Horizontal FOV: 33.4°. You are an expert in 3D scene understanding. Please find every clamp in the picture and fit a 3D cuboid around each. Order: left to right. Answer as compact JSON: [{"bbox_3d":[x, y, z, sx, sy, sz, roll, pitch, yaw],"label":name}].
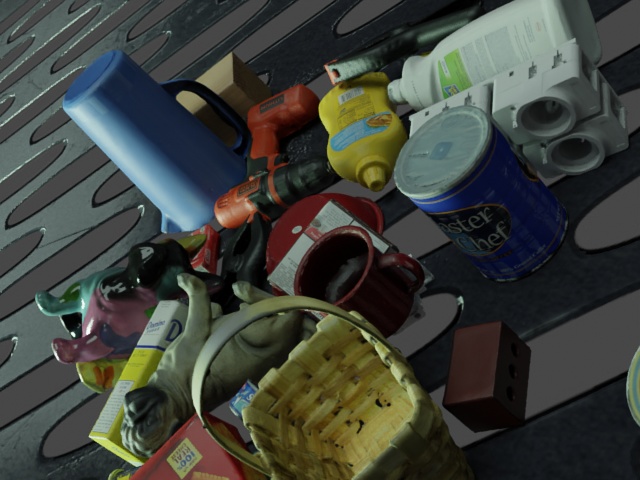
[{"bbox_3d":[-0.102,0.043,1.287,0.120,0.039,0.171,-20,41,34],"label":"clamp"},{"bbox_3d":[0.106,-0.238,1.265,0.210,0.036,0.164,-25,14,7],"label":"clamp"}]

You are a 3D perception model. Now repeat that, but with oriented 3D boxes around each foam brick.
[{"bbox_3d":[0.144,0.117,0.911,0.051,0.053,0.078,-19,43,37],"label":"foam brick"}]

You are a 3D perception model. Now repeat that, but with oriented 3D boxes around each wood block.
[{"bbox_3d":[-0.173,-0.162,1.537,0.206,0.090,0.091,-35,35,20],"label":"wood block"}]

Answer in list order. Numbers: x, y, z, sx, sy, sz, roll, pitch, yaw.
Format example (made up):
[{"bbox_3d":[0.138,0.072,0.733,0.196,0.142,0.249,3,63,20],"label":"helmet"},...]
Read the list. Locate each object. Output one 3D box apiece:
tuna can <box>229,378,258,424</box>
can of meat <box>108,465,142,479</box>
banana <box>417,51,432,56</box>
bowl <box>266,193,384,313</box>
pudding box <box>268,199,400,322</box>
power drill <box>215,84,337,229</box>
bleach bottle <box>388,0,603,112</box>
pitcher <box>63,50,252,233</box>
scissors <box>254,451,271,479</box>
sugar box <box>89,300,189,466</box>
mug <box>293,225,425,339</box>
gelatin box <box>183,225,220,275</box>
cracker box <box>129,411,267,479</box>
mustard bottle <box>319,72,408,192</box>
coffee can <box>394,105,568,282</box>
[{"bbox_3d":[-0.047,0.174,1.038,0.034,0.086,0.086,-51,33,-4],"label":"tuna can"},{"bbox_3d":[-0.177,0.280,1.105,0.084,0.057,0.102,-22,41,29],"label":"can of meat"},{"bbox_3d":[0.178,-0.219,1.247,0.198,0.037,0.069,-15,21,37],"label":"banana"},{"bbox_3d":[-0.008,0.001,1.206,0.162,0.055,0.162,-31,36,25],"label":"bowl"},{"bbox_3d":[0.014,0.026,1.122,0.090,0.039,0.113,38,93,18],"label":"pudding box"},{"bbox_3d":[-0.047,-0.112,1.369,0.185,0.057,0.187,-21,41,32],"label":"power drill"},{"bbox_3d":[0.175,-0.200,1.166,0.251,0.102,0.067,-13,13,43],"label":"bleach bottle"},{"bbox_3d":[-0.213,-0.141,1.420,0.145,0.242,0.149,-27,32,31],"label":"pitcher"},{"bbox_3d":[-0.107,0.294,1.048,0.201,0.016,0.096,-59,29,-11],"label":"scissors"},{"bbox_3d":[-0.174,0.164,1.190,0.048,0.093,0.176,-2,54,47],"label":"sugar box"},{"bbox_3d":[0.045,0.042,1.003,0.117,0.081,0.093,-23,45,31],"label":"mug"},{"bbox_3d":[-0.173,0.030,1.388,0.089,0.030,0.073,-29,37,27],"label":"gelatin box"},{"bbox_3d":[-0.103,0.286,0.952,0.164,0.072,0.214,-44,48,6],"label":"cracker box"},{"bbox_3d":[0.054,-0.120,1.258,0.096,0.058,0.191,-23,38,12],"label":"mustard bottle"},{"bbox_3d":[0.150,-0.041,0.988,0.103,0.140,0.103,-30,36,25],"label":"coffee can"}]
